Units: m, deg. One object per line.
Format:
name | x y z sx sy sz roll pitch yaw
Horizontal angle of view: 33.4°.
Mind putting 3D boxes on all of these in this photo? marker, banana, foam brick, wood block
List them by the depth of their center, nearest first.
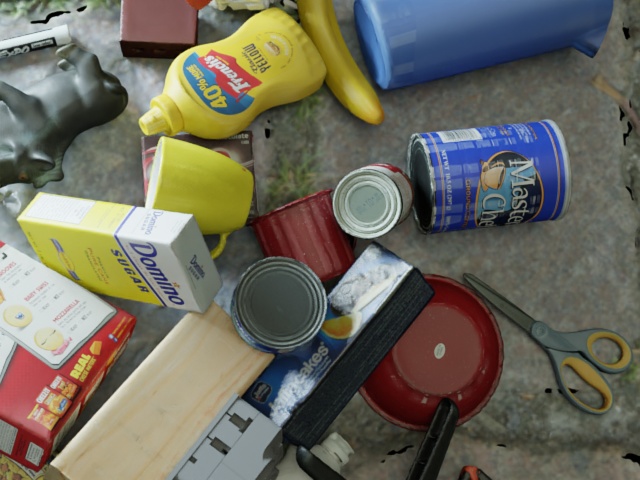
wood block | -0.146 0.161 0.976 0.090 0.091 0.205 42 63 0
marker | -0.313 -0.196 1.080 0.121 0.020 0.020 -14 83 -8
foam brick | -0.162 -0.216 1.083 0.078 0.053 0.051 1 81 -5
banana | 0.014 -0.206 1.094 0.037 0.070 0.198 -18 91 -27

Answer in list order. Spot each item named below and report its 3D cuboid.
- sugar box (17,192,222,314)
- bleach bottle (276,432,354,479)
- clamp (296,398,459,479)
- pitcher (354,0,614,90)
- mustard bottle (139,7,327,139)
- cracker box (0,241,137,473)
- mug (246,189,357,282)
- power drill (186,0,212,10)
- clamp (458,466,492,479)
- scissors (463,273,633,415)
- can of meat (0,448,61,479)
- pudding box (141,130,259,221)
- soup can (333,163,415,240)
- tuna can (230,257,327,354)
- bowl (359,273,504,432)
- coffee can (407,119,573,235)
sugar box | -0.184 0.012 0.983 0.176 0.093 0.048 10 49 28
bleach bottle | -0.074 0.270 1.010 0.250 0.068 0.102 -41 85 -13
clamp | 0.080 0.259 1.014 0.164 0.036 0.210 -21 102 -15
pitcher | 0.159 -0.246 1.090 0.242 0.149 0.145 -17 126 -6
mustard bottle | -0.094 -0.154 1.057 0.191 0.058 0.096 -32 79 -23
cracker box | -0.301 0.090 0.973 0.213 0.072 0.164 29 44 0
mug | -0.007 0.001 1.054 0.117 0.093 0.081 -21 88 -46
power drill | -0.158 -0.300 1.055 0.184 0.057 0.188 -45 56 -8
clamp | 0.177 0.306 1.042 0.120 0.039 0.171 -3 81 -8
scissors | 0.243 0.087 1.095 0.096 0.016 0.202 -37 89 -13
can of meat | -0.280 0.221 0.997 0.084 0.057 0.102 -42 88 -13
pudding box | -0.120 -0.060 1.068 0.113 0.039 0.090 -4 81 -7
soup can | 0.053 -0.038 1.032 0.068 0.102 0.068 1 97 11
tuna can | -0.038 0.061 0.976 0.086 0.034 0.086 4 74 -12
bowl | 0.111 0.110 1.059 0.162 0.055 0.162 1 81 -6
coffee can | 0.167 -0.063 1.069 0.140 0.103 0.103 -6 82 -7
